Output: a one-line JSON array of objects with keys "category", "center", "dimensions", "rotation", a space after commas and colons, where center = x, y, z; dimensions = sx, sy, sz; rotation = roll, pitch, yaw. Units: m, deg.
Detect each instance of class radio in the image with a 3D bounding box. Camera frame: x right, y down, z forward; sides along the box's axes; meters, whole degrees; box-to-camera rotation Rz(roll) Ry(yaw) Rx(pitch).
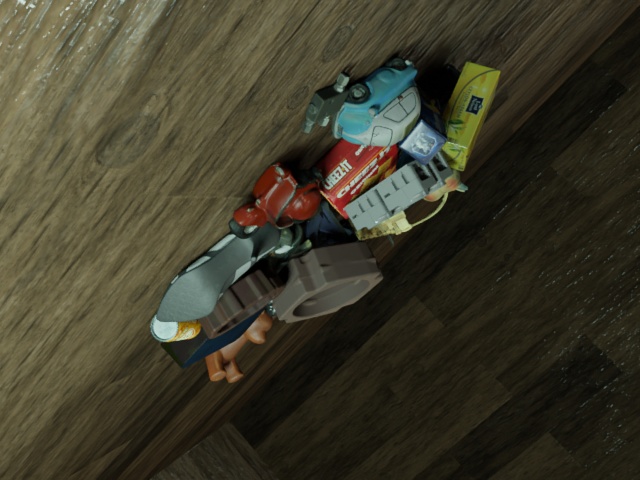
[{"category": "radio", "center": [-0.221, 0.181, 1.161], "dimensions": [0.131, 0.073, 0.229], "rotation": [-49, 168, 20]}]

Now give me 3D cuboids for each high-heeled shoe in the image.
[{"category": "high-heeled shoe", "center": [-0.173, 0.042, 0.915], "dimensions": [0.249, 0.086, 0.145], "rotation": [-30, -157, 16]}]

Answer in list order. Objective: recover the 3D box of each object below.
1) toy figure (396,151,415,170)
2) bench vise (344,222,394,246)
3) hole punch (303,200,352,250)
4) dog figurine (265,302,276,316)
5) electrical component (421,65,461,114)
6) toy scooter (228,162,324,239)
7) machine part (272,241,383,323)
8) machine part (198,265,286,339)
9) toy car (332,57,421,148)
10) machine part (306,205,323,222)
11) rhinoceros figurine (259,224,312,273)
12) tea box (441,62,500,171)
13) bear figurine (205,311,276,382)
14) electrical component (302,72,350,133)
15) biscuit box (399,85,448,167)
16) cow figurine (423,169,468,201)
[{"category": "toy figure", "center": [0.213, -0.189, 1.062], "dimensions": [0.154, 0.064, 0.057], "rotation": [-49, 133, -11]}, {"category": "bench vise", "center": [0.080, 0.009, 1.387], "dimensions": [0.224, 0.128, 0.240], "rotation": [-24, -174, -1]}, {"category": "hole punch", "center": [-0.002, -0.003, 1.144], "dimensions": [0.092, 0.116, 0.142], "rotation": [-26, 160, -13]}, {"category": "dog figurine", "center": [-0.073, 0.089, 1.253], "dimensions": [0.109, 0.191, 0.219], "rotation": [-9, 160, 33]}, {"category": "electrical component", "center": [0.225, -0.274, 1.091], "dimensions": [0.134, 0.058, 0.114], "rotation": [-40, 165, -16]}, {"category": "toy scooter", "center": [-0.053, -0.073, 0.837], "dimensions": [0.184, 0.075, 0.135], "rotation": [-25, 157, -45]}, {"category": "machine part", "center": [0.010, 0.085, 1.102], "dimensions": [0.201, 0.087, 0.201], "rotation": [-10, 156, -34]}, {"category": "machine part", "center": [-0.147, 0.113, 0.995], "dimensions": [0.179, 0.056, 0.179], "rotation": [-33, 173, -5]}, {"category": "toy car", "center": [0.101, -0.199, 0.835], "dimensions": [0.162, 0.103, 0.109], "rotation": [-38, 168, -15]}, {"category": "machine part", "center": [-0.031, -0.068, 1.010], "dimensions": [0.084, 0.039, 0.139], "rotation": [-53, 165, 6]}, {"category": "rhinoceros figurine", "center": [-0.081, 0.013, 1.060], "dimensions": [0.112, 0.073, 0.190], "rotation": [-26, 164, -23]}, {"category": "tea box", "center": [0.267, -0.226, 0.990], "dimensions": [0.169, 0.068, 0.098], "rotation": [-63, 163, -14]}, {"category": "bear figurine", "center": [-0.187, 0.251, 1.332], "dimensions": [0.196, 0.132, 0.120], "rotation": [-30, 154, 9]}, {"category": "electrical component", "center": [0.008, -0.191, 0.750], "dimensions": [0.063, 0.021, 0.094], "rotation": [-33, 164, -40]}, {"category": "biscuit box", "center": [0.174, -0.206, 0.937], "dimensions": [0.063, 0.059, 0.203], "rotation": [-50, -163, 29]}, {"category": "cow figurine", "center": [0.261, -0.162, 1.110], "dimensions": [0.127, 0.085, 0.195], "rotation": [2, -123, 55]}]
